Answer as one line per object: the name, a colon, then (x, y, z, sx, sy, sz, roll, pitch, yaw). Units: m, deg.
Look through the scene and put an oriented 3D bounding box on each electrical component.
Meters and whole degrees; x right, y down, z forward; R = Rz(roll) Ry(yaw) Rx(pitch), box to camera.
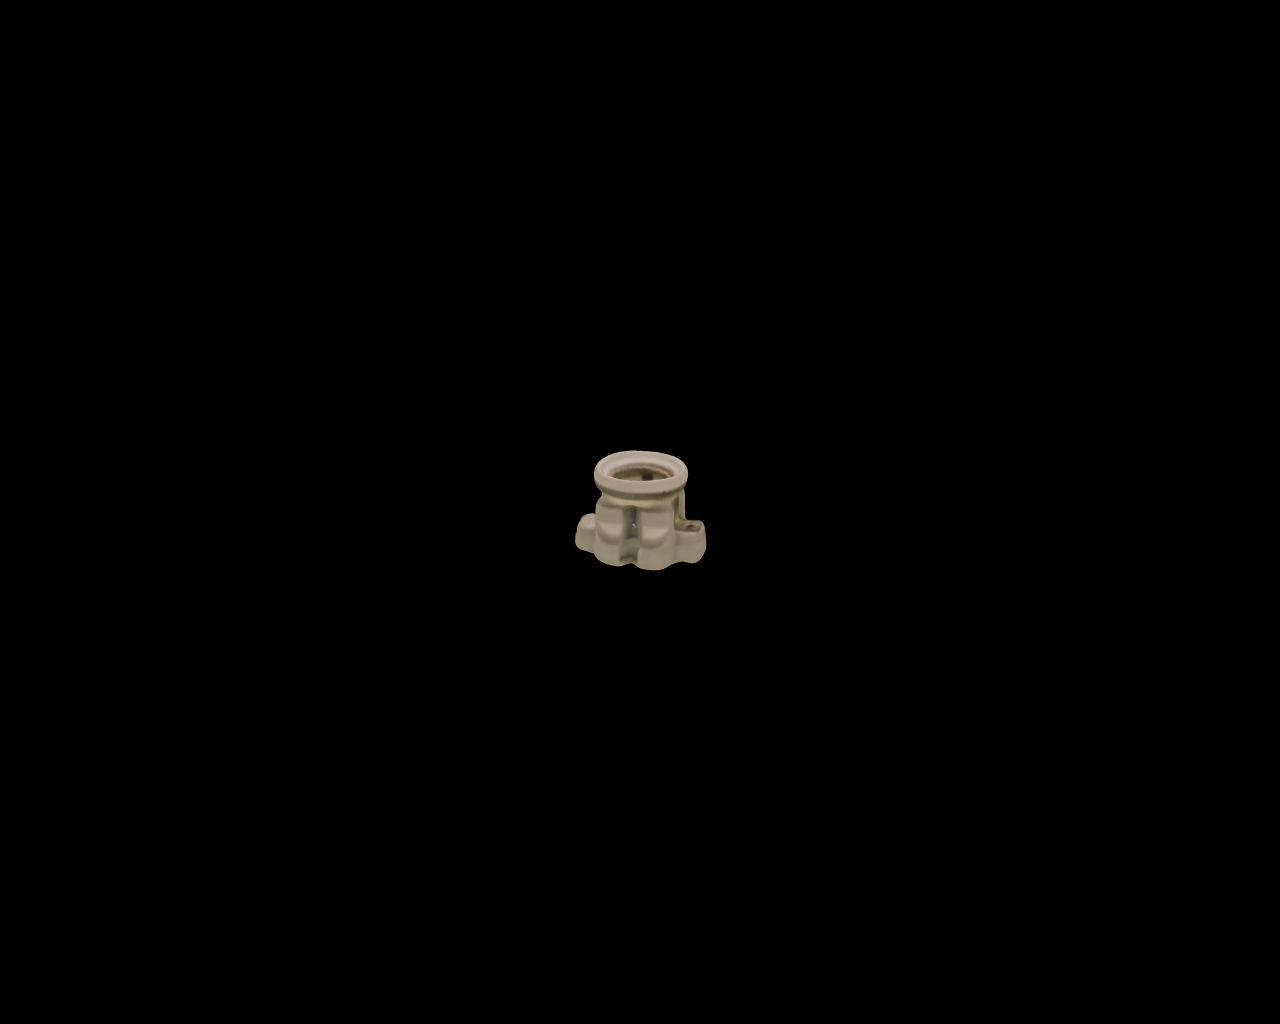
electrical component: (0.001, -0.003, 0.650, 0.078, 0.056, 0.058, 6, 24, 14)
